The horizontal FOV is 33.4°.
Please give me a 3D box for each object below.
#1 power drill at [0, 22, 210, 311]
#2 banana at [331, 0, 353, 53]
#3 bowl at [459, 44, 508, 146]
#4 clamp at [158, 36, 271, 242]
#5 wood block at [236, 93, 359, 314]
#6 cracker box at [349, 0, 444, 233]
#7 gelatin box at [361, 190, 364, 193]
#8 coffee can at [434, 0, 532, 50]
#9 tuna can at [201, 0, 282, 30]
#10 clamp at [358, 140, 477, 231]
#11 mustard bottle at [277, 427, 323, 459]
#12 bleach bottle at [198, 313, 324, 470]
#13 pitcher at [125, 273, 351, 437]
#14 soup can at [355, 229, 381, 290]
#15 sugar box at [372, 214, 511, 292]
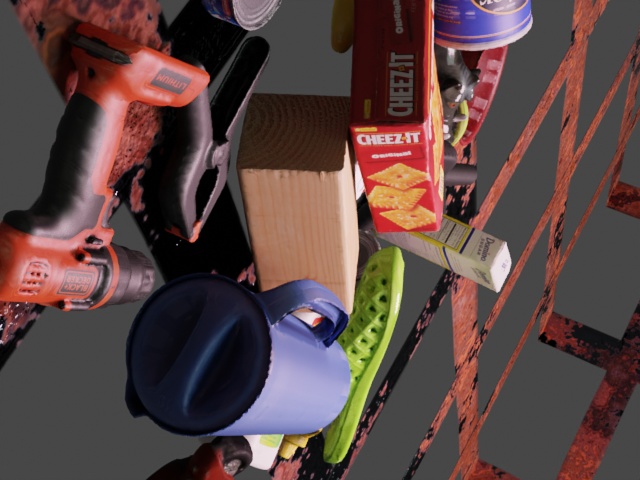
[{"bbox_3d":[-0.141,-0.040,0.721,0.188,0.057,0.184,-68,160,4],"label":"power drill"},{"bbox_3d":[0.055,-0.270,0.993,0.198,0.037,0.069,-64,159,-7],"label":"banana"},{"bbox_3d":[0.184,-0.203,1.350,0.162,0.055,0.162,-56,159,-36],"label":"bowl"},{"bbox_3d":[-0.086,-0.082,0.843,0.120,0.039,0.172,-34,148,-49],"label":"clamp"},{"bbox_3d":[-0.015,-0.028,0.965,0.206,0.091,0.090,85,10,-52],"label":"wood block"},{"bbox_3d":[0.073,-0.122,0.969,0.213,0.072,0.164,71,20,-65],"label":"cracker box"},{"bbox_3d":[0.058,-0.102,1.188,0.073,0.030,0.089,-28,138,-55],"label":"gelatin box"},{"bbox_3d":[0.143,-0.262,0.990,0.102,0.103,0.140,-48,141,-40],"label":"coffee can"},{"bbox_3d":[-0.055,-0.203,0.796,0.086,0.034,0.086,-51,155,-36],"label":"tuna can"},{"bbox_3d":[0.114,-0.071,1.177,0.164,0.036,0.210,-24,166,-10],"label":"clamp"},{"bbox_3d":[-0.005,0.173,1.288,0.191,0.058,0.096,-64,159,-7],"label":"mustard bottle"},{"bbox_3d":[-0.039,0.115,1.138,0.251,0.068,0.102,-66,159,-9],"label":"bleach bottle"},{"bbox_3d":[-0.050,0.110,0.958,0.242,0.149,0.145,30,71,-66],"label":"pitcher"},{"bbox_3d":[0.046,0.036,1.254,0.068,0.069,0.102,-60,158,-17],"label":"soup can"},{"bbox_3d":[0.144,-0.002,1.298,0.048,0.176,0.093,-62,159,-12],"label":"sugar box"}]
